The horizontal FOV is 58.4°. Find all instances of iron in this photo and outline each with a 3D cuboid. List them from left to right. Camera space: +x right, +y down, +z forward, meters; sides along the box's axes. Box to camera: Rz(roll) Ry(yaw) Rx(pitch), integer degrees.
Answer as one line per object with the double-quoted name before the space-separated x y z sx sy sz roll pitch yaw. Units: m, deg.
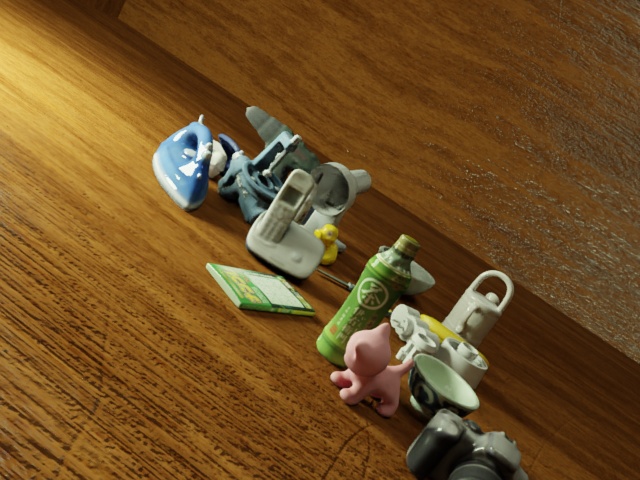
"iron" -0.259 -0.168 1.185 0.119 0.141 0.257 24 16 -30

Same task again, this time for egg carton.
"egg carton" -0.291 -0.214 1.425 0.107 0.069 0.150 24 16 -31

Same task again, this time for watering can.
"watering can" 0.382 0.158 1.365 0.101 0.194 0.173 33 14 4

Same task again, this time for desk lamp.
"desk lamp" 0.033 -0.083 1.384 0.117 0.213 0.204 38 15 21

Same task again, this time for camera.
"camera" 0.183 0.282 0.694 0.143 0.100 0.137 36 14 15

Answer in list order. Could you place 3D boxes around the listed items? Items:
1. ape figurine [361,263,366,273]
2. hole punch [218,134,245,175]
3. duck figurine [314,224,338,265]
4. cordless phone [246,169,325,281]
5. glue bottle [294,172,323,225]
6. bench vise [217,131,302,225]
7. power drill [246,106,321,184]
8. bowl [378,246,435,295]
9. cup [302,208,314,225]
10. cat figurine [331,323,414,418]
"ape figurine" 0.145 0.072 1.353 0.076 0.092 0.077 17 21 -48
"hole punch" -0.232 -0.221 1.532 0.108 0.091 0.101 42 16 33
"duck figurine" 0.012 0.005 1.304 0.077 0.086 0.105 42 17 34
"cordless phone" -0.042 -0.029 1.092 0.148 0.185 0.094 31 14 -6
"glue bottle" -0.041 -0.080 1.297 0.037 0.173 0.078 34 14 4
"bench vise" -0.138 -0.165 1.274 0.207 0.219 0.122 39 15 25
"power drill" -0.122 -0.184 1.403 0.230 0.208 0.075 29 14 -13
"bowl" 0.204 0.090 1.457 0.167 0.074 0.167 31 14 -8
"cup" -0.005 -0.073 1.514 0.118 0.095 0.091 22 17 -38
"cat figurine" 0.077 0.173 0.800 0.128 0.117 0.067 25 16 -29
